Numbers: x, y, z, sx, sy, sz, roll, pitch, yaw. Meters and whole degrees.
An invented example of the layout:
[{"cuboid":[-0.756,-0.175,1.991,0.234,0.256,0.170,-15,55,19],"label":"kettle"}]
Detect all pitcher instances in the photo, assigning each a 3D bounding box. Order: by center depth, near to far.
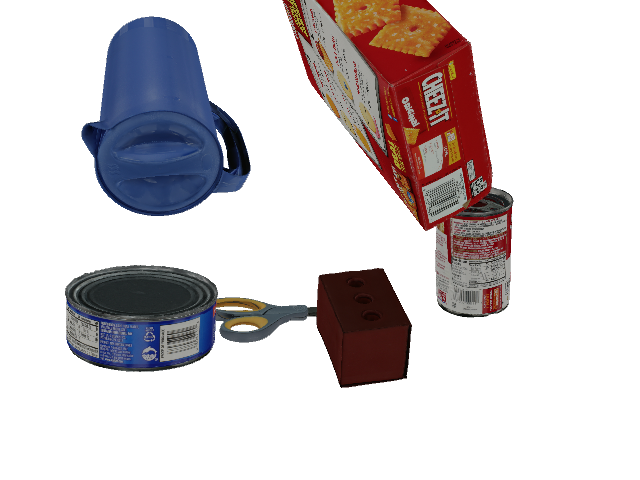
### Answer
[{"cuboid":[-0.174,-0.145,1.193,0.145,0.149,0.243,-19,40,5],"label":"pitcher"}]

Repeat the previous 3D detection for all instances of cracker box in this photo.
[{"cuboid":[0.045,-0.137,0.825,0.072,0.214,0.164,-29,-39,-6],"label":"cracker box"}]

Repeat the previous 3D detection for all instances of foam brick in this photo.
[{"cuboid":[0.031,0.063,0.791,0.053,0.051,0.078,-7,32,-12],"label":"foam brick"}]

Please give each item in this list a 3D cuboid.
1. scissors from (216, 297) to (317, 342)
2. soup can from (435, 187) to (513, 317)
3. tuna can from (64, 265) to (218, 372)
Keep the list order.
[{"cuboid":[-0.031,0.090,1.197,0.201,0.016,0.096,4,24,-5],"label":"scissors"},{"cuboid":[0.138,0.010,0.960,0.068,0.102,0.068,-2,23,1],"label":"soup can"},{"cuboid":[-0.102,0.043,0.609,0.086,0.034,0.086,3,17,-1],"label":"tuna can"}]
